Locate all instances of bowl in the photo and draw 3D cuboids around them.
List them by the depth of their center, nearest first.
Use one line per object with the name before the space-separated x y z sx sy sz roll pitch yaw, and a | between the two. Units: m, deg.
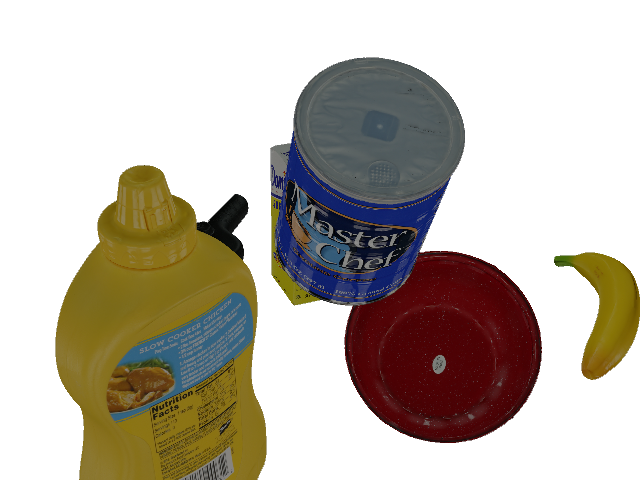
bowl | 0.095 0.091 0.852 0.162 0.162 0.055 0 7 11

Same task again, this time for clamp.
clamp | -0.109 -0.002 1.024 0.120 0.039 0.172 -16 33 -17

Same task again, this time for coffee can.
coffee can | 0.027 -0.034 0.688 0.102 0.103 0.140 0 -29 -8

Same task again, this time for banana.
banana | 0.270 0.062 1.013 0.070 0.037 0.197 -28 23 18

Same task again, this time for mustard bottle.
mustard bottle | -0.071 0.052 0.484 0.096 0.192 0.058 -27 44 -32

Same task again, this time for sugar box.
sugar box | -0.029 -0.021 1.290 0.048 0.176 0.093 -10 25 -18
